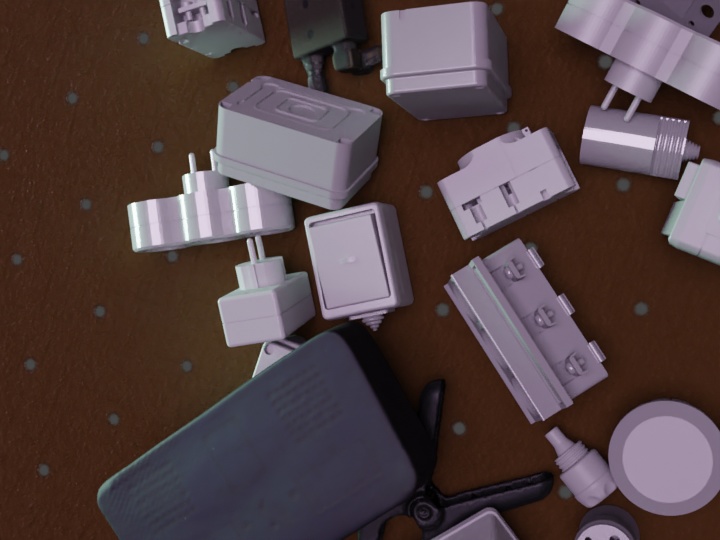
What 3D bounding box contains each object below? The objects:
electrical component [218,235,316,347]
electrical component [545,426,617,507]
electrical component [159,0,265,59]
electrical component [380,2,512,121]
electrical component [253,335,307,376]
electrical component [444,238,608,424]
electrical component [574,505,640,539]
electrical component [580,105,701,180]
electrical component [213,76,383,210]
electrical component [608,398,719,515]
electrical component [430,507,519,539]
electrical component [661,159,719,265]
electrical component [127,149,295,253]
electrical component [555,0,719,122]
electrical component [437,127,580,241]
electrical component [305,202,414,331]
[{"bbox_3d":[-0.074,0.011,0.832,0.047,0.083,0.075,-9,97,16],"label":"electrical component"},{"bbox_3d":[0.161,0.143,0.795,0.035,0.035,0.061,-42,77,13],"label":"electrical component"},{"bbox_3d":[-0.117,-0.207,0.844,0.050,0.089,0.055,-13,87,16],"label":"electrical component"},{"bbox_3d":[0.064,-0.148,0.780,0.078,0.113,0.057,-3,87,16],"label":"electrical component"},{"bbox_3d":[-0.050,0.114,0.844,0.078,0.057,0.113,20,96,15],"label":"electrical component"},{"bbox_3d":[0.123,0.043,0.789,0.063,0.078,0.121,-31,81,-8],"label":"electrical component"},{"bbox_3d":[0.179,0.198,0.779,0.045,0.055,0.045,0,90,16],"label":"electrical component"},{"bbox_3d":[0.203,-0.091,0.776,0.081,0.043,0.043,12,94,16],"label":"electrical component"},{"bbox_3d":[-0.047,-0.098,0.826,0.113,0.078,0.057,19,124,15],"label":"electrical component"},{"bbox_3d":[0.220,0.131,0.769,0.080,0.051,0.080,0,91,16],"label":"electrical component"},{"bbox_3d":[0.083,0.249,0.791,0.109,0.056,0.108,-34,101,14],"label":"electrical component"},{"bbox_3d":[0.244,-0.038,0.736,0.061,0.096,0.061,24,96,15],"label":"electrical component"},{"bbox_3d":[-0.123,-0.060,0.867,0.138,0.052,0.073,-8,88,16],"label":"electrical component"},{"bbox_3d":[0.196,-0.141,0.751,0.138,0.052,0.073,34,107,24],"label":"electrical component"},{"bbox_3d":[0.109,-0.067,0.800,0.089,0.050,0.055,-27,83,15],"label":"electrical component"},{"bbox_3d":[0.000,0.000,0.827,0.062,0.061,0.096,-12,87,16],"label":"electrical component"}]
